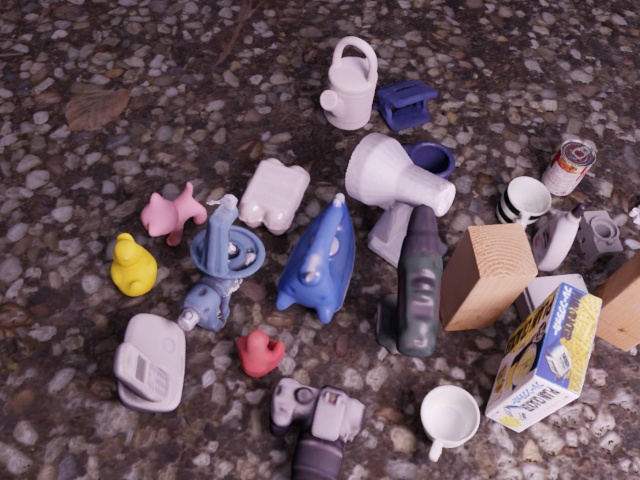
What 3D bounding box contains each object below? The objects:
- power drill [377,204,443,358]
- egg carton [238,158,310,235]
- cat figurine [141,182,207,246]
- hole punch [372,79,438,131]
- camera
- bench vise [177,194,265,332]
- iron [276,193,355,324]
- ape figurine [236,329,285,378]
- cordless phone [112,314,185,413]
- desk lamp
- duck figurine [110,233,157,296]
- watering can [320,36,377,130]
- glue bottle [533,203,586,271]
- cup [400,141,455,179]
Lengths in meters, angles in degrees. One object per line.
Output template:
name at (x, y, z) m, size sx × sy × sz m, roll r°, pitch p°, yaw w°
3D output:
power drill at (0.143, 0.087, 0.909) m, size 0.075 × 0.208 × 0.229 m, roll 6°, pitch 59°, yaw -1°
egg carton at (-0.086, -0.084, 1.071) m, size 0.107 × 0.069 × 0.150 m, roll 17°, pitch 60°, yaw 6°
cat figurine at (-0.264, -0.049, 1.007) m, size 0.067 × 0.118 × 0.128 m, roll 33°, pitch 62°, yaw 14°
hole punch at (0.178, -0.299, 1.209) m, size 0.109 × 0.091 × 0.101 m, roll -20°, pitch 63°, yaw -16°
camera at (-0.012, 0.286, 0.841) m, size 0.143 × 0.101 × 0.137 m, roll 14°, pitch 59°, yaw 4°
bench vise at (-0.153, 0.041, 0.904) m, size 0.121 × 0.220 × 0.207 m, roll 7°, pitch 59°, yaw -1°
iron at (0.009, 0.004, 0.986) m, size 0.118 × 0.141 × 0.258 m, roll 16°, pitch 59°, yaw 5°
ape figurine at (-0.098, 0.172, 0.906) m, size 0.077 × 0.092 × 0.076 m, roll 25°, pitch 61°, yaw 10°
cordless phone at (-0.257, 0.166, 0.841) m, size 0.094 × 0.185 × 0.147 m, roll -2°, pitch 60°, yaw -6°
desk lamp at (0.142, -0.062, 0.994) m, size 0.203 × 0.213 × 0.118 m, roll 36°, pitch 63°, yaw 16°
duck figurine at (-0.321, 0.037, 0.970) m, size 0.077 × 0.086 × 0.104 m, roll -15°, pitch 62°, yaw -13°
watering can at (0.063, -0.316, 1.149) m, size 0.101 × 0.194 × 0.173 m, roll 12°, pitch 59°, yaw 3°
glue bottle at (0.427, -0.015, 1.015) m, size 0.037 × 0.173 × 0.078 m, roll 3°, pitch 59°, yaw -2°
cup at (0.194, -0.135, 1.111) m, size 0.117 × 0.095 × 0.092 m, roll 24°, pitch 60°, yaw 9°
